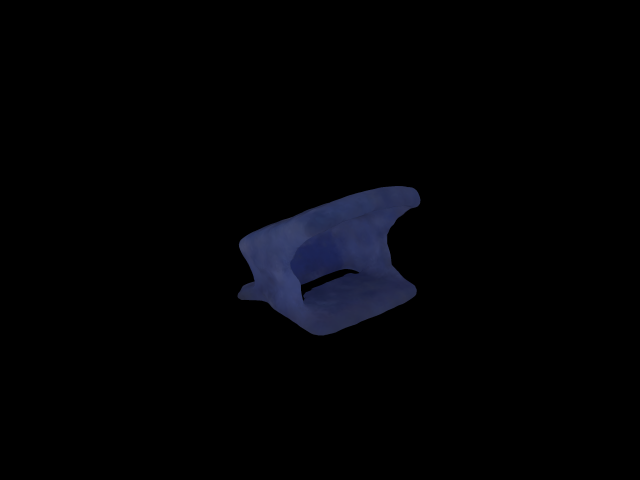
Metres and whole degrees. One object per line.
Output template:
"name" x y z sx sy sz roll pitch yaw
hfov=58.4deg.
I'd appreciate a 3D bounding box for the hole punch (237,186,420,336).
"hole punch" 0.004 0.001 0.400 0.109 0.091 0.100 -17 27 -37
